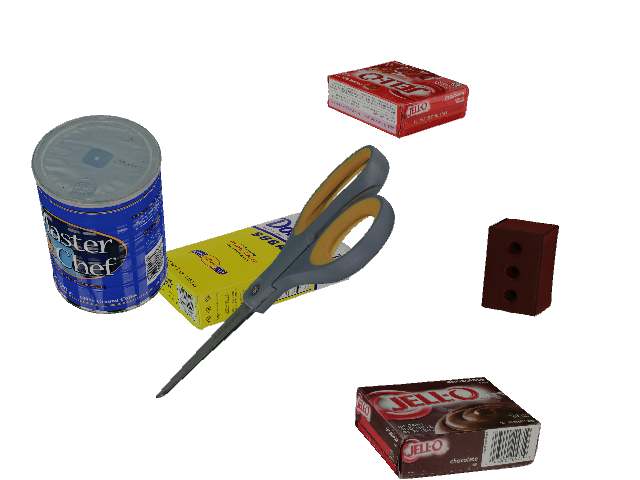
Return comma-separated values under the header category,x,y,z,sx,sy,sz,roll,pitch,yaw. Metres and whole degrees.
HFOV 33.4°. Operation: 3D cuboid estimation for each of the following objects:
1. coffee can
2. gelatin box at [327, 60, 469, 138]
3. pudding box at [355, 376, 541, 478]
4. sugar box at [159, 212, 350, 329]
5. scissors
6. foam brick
category,x,y,z,sx,sy,sz,roll,pitch,yaw
coffee can,-0.183,-0.021,0.906,0.102,0.103,0.140,0,-42,-5
gelatin box,0.061,-0.114,0.846,0.073,0.030,0.089,-19,32,-34
pudding box,0.093,0.138,0.798,0.113,0.039,0.090,0,16,-20
sugar box,-0.067,0.026,1.058,0.175,0.048,0.093,-20,37,-29
scissors,-0.024,0.032,0.607,0.016,0.202,0.096,36,5,-26
foam brick,0.181,0.024,0.970,0.053,0.078,0.051,9,16,26
